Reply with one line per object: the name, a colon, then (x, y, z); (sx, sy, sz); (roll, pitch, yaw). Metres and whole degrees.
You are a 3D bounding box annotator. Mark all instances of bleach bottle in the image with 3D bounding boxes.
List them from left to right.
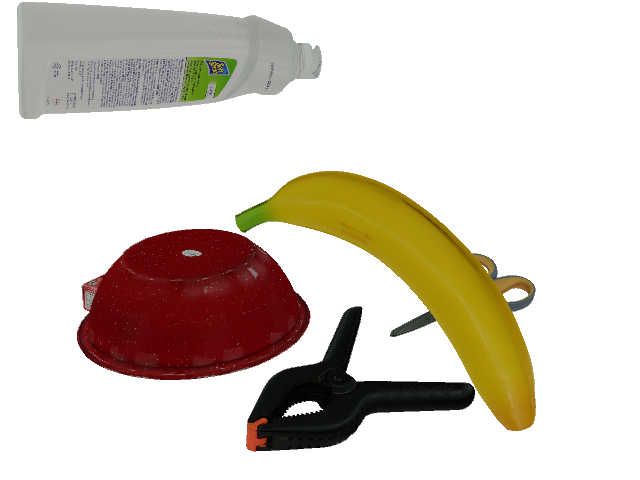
bleach bottle: (-0.125, -0.149, 0.900); (0.250, 0.068, 0.103); (-1, -28, -15)

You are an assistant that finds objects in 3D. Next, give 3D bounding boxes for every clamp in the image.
clamp: (0.025, 0.139, 0.961); (0.165, 0.036, 0.209); (27, 39, 34)

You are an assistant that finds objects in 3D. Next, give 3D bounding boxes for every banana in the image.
banana: (0.048, 0.019, 0.578); (0.198, 0.070, 0.037); (37, 24, 13)

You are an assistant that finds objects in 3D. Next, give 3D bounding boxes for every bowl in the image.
bowl: (-0.088, 0.033, 0.733); (0.162, 0.055, 0.162); (-2, 22, 1)

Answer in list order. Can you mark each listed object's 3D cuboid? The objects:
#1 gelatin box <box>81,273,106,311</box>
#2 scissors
gelatin box: (-0.167, 0.053, 1.003); (0.089, 0.030, 0.073); (18, 26, 26)
scissors: (0.134, 0.054, 1.105); (0.201, 0.016, 0.096); (-7, 40, -30)
